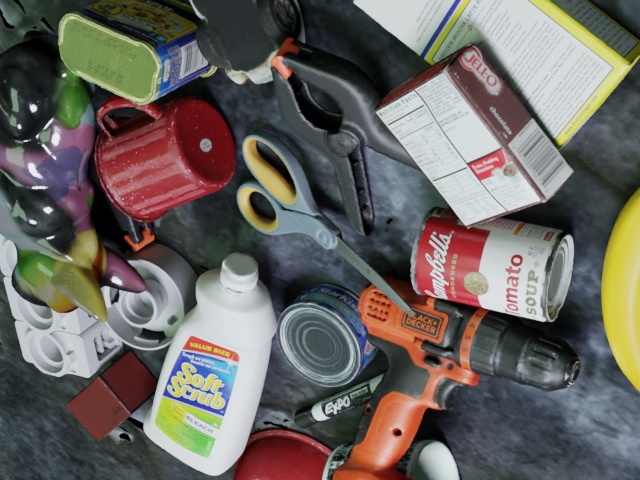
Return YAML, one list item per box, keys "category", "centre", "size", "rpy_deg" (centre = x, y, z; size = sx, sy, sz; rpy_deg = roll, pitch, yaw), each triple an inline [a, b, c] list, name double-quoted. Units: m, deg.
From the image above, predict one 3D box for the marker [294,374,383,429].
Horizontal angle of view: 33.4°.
- category: "marker"
  centre: [0.020, 0.145, 0.950]
  size: [0.121, 0.020, 0.020]
  rpy_deg: [-30, 97, 40]

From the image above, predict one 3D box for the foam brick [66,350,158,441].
- category: "foam brick"
  centre: [-0.210, 0.159, 1.086]
  size: [0.053, 0.051, 0.078]
  rpy_deg: [50, 131, -2]

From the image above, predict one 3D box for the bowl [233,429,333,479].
- category: "bowl"
  centre: [-0.029, 0.264, 1.025]
  size: [0.162, 0.055, 0.162]
  rpy_deg: [16, 123, 26]

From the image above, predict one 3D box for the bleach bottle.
- category: "bleach bottle"
  centre: [-0.096, 0.104, 0.951]
  size: [0.103, 0.068, 0.251]
  rpy_deg: [30, 135, 15]

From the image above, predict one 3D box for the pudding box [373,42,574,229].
- category: "pudding box"
  centre: [0.101, -0.068, 0.718]
  size: [0.113, 0.039, 0.090]
  rpy_deg: [52, 152, -9]

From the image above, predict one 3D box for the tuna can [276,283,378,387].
- category: "tuna can"
  centre: [0.006, 0.082, 0.914]
  size: [0.086, 0.033, 0.086]
  rpy_deg: [16, 123, 25]

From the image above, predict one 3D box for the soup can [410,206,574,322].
- category: "soup can"
  centre: [0.126, 0.017, 0.778]
  size: [0.102, 0.068, 0.068]
  rpy_deg: [12, 121, 26]

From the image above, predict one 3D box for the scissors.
- category: "scissors"
  centre: [-0.006, 0.001, 0.863]
  size: [0.202, 0.016, 0.096]
  rpy_deg: [54, 140, 12]

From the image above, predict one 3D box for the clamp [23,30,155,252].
- category: "clamp"
  centre: [-0.227, -0.077, 0.974]
  size: [0.210, 0.036, 0.165]
  rpy_deg: [41, 128, 8]

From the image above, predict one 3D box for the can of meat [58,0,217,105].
- category: "can of meat"
  centre: [-0.143, -0.155, 0.844]
  size: [0.102, 0.083, 0.057]
  rpy_deg: [25, 126, 19]

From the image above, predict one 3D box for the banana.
- category: "banana"
  centre: [0.228, 0.023, 0.734]
  size: [0.070, 0.037, 0.198]
  rpy_deg: [25, 126, 22]

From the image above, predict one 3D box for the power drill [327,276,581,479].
- category: "power drill"
  centre: [0.093, 0.136, 0.824]
  size: [0.185, 0.057, 0.188]
  rpy_deg: [19, 94, 34]

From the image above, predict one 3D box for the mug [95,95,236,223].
- category: "mug"
  centre: [-0.130, -0.077, 0.871]
  size: [0.082, 0.093, 0.117]
  rpy_deg: [-17, 131, 33]

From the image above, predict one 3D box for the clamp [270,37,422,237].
- category: "clamp"
  centre: [0.021, -0.074, 0.799]
  size: [0.171, 0.039, 0.120]
  rpy_deg: [42, 128, -11]

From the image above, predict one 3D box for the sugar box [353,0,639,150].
- category: "sugar box"
  centre: [0.116, -0.144, 0.708]
  size: [0.176, 0.048, 0.093]
  rpy_deg: [43, 133, 9]
